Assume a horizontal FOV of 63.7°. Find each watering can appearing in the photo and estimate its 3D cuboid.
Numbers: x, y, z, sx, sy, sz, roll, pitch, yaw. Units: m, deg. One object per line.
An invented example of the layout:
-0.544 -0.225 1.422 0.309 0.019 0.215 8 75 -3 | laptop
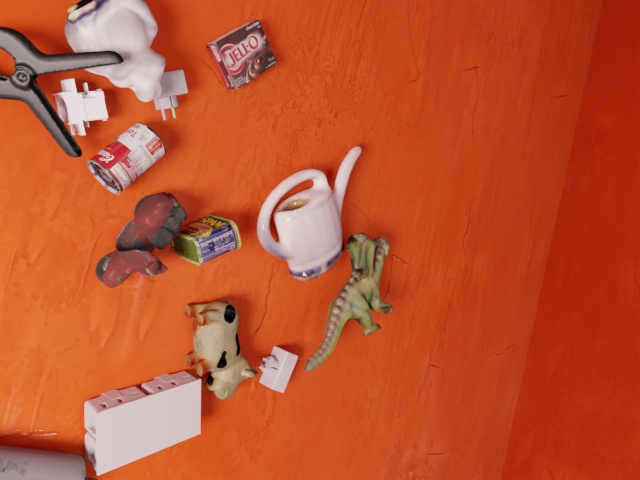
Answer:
0.003 -0.056 1.114 0.104 0.220 0.353 10 34 41 | watering can

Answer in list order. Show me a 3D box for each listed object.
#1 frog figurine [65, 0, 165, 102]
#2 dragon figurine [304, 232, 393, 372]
-0.292 -0.287 0.770 0.122 0.140 0.156 -1 -45 30 | frog figurine
0.072 0.101 1.172 0.122 0.239 0.416 5 19 28 | dragon figurine
